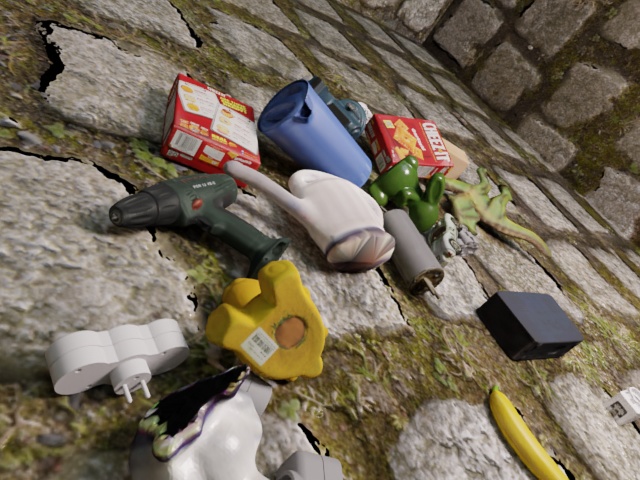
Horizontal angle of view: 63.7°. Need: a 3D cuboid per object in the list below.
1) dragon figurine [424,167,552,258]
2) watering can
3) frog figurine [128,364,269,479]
[{"bbox_3d":[0.451,-0.069,1.445,0.245,0.119,0.415,-24,62,-38],"label":"dragon figurine"},{"bbox_3d":[0.003,-0.046,0.916,0.347,0.102,0.228,3,44,-43],"label":"watering can"},{"bbox_3d":[-0.097,0.218,0.483,0.139,0.122,0.158,-55,128,-67],"label":"frog figurine"}]
